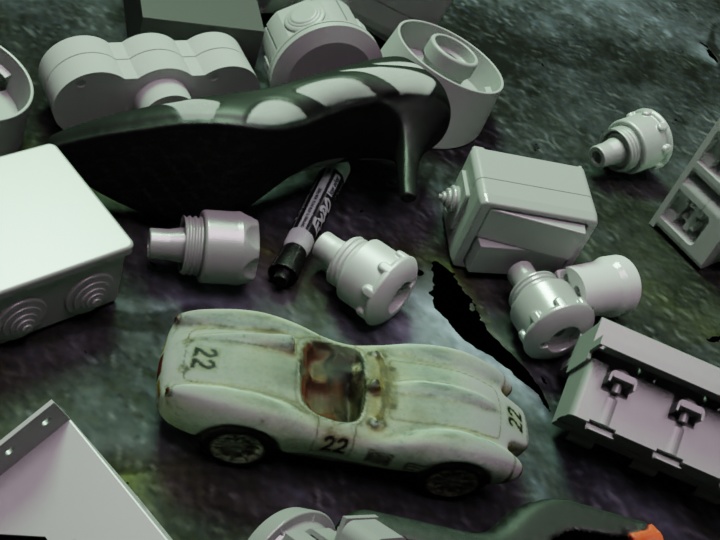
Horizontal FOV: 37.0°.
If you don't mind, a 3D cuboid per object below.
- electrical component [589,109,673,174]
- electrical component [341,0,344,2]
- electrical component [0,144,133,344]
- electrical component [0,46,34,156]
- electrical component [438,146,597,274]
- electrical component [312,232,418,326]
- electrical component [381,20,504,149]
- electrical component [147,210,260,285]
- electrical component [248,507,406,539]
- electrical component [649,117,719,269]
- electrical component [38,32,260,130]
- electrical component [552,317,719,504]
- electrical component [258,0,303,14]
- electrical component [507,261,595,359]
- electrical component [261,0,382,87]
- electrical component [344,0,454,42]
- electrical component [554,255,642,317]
[{"bbox_3d":[0.202,-0.093,0.815,0.062,0.048,0.048,-20,58,-28],"label":"electrical component"},{"bbox_3d":[-0.027,-0.178,0.790,0.043,0.062,0.043,11,45,-12],"label":"electrical component"},{"bbox_3d":[-0.184,-0.013,0.578,0.100,0.048,0.099,-23,60,-37],"label":"electrical component"},{"bbox_3d":[-0.249,-0.100,0.643,0.099,0.064,0.099,23,37,-18],"label":"electrical component"},{"bbox_3d":[0.098,-0.034,0.702,0.096,0.061,0.061,9,46,-14],"label":"electrical component"},{"bbox_3d":[0.000,0.000,0.644,0.062,0.048,0.048,34,45,21],"label":"electrical component"},{"bbox_3d":[0.055,-0.139,0.802,0.099,0.064,0.099,22,34,-16],"label":"electrical component"},{"bbox_3d":[-0.091,-0.014,0.621,0.062,0.043,0.043,3,47,-17],"label":"electrical component"},{"bbox_3d":[-0.019,0.142,0.479,0.057,0.078,0.058,24,7,40],"label":"electrical component"},{"bbox_3d":[0.317,-0.073,0.796,0.186,0.105,0.060,-18,57,-34],"label":"electrical component"},{"bbox_3d":[-0.128,-0.110,0.691,0.138,0.052,0.073,-9,52,-28],"label":"electrical component"},{"bbox_3d":[0.178,0.084,0.614,0.121,0.078,0.063,24,73,1],"label":"electrical component"},{"bbox_3d":[-0.058,-0.243,0.819,0.064,0.099,0.099,-13,54,-23],"label":"electrical component"},{"bbox_3d":[0.113,0.021,0.668,0.048,0.048,0.062,-4,44,-25],"label":"electrical component"},{"bbox_3d":[-0.028,-0.146,0.748,0.080,0.080,0.051,-1,44,-23],"label":"electrical component"},{"bbox_3d":[0.014,-0.217,0.832,0.096,0.061,0.061,18,29,-32],"label":"electrical component"},{"bbox_3d":[0.151,0.012,0.693,0.046,0.040,0.040,-7,51,-31],"label":"electrical component"}]
